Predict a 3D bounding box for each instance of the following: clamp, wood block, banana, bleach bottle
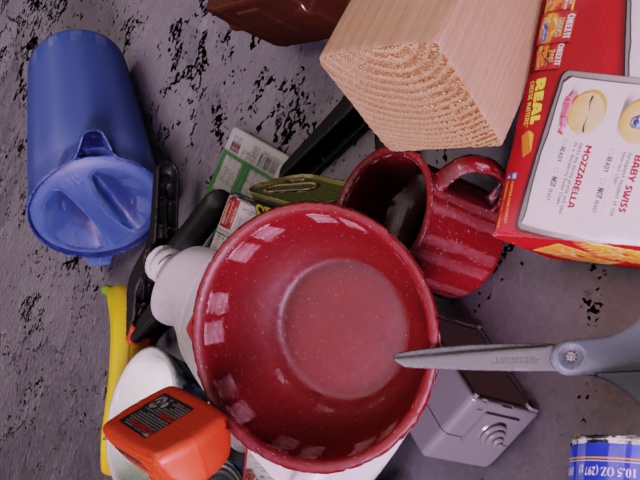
[{"bbox_3d":[0.041,-0.109,0.823,0.165,0.036,0.210,20,95,51],"label":"clamp"},{"bbox_3d":[-0.143,0.011,0.975,0.171,0.039,0.120,-63,34,12],"label":"clamp"},{"bbox_3d":[0.094,-0.165,0.673,0.090,0.090,0.206,1,55,42],"label":"wood block"},{"bbox_3d":[-0.186,0.120,1.014,0.070,0.037,0.198,130,142,-53],"label":"banana"},{"bbox_3d":[-0.053,0.084,0.768,0.251,0.068,0.102,38,89,37],"label":"bleach bottle"}]

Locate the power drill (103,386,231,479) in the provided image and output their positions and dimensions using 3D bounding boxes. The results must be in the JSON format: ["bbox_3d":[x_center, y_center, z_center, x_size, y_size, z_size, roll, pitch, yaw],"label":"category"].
[{"bbox_3d":[-0.057,0.191,0.657,0.185,0.057,0.187,8,122,58],"label":"power drill"}]

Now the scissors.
[{"bbox_3d":[0.146,0.079,0.562,0.202,0.016,0.096,-18,74,13],"label":"scissors"}]

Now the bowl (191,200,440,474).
[{"bbox_3d":[0.004,0.057,0.652,0.162,0.055,0.162,1,91,24],"label":"bowl"}]

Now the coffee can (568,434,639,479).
[{"bbox_3d":[0.165,0.169,0.503,0.103,0.102,0.140,-9,68,49],"label":"coffee can"}]

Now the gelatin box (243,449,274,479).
[{"bbox_3d":[-0.018,0.163,0.779,0.073,0.030,0.089,-5,71,32],"label":"gelatin box"}]

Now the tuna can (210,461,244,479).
[{"bbox_3d":[-0.071,0.216,0.831,0.086,0.033,0.086,-24,58,44],"label":"tuna can"}]

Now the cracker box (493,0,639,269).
[{"bbox_3d":[0.208,-0.065,0.574,0.214,0.072,0.164,6,81,51],"label":"cracker box"}]

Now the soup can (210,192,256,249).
[{"bbox_3d":[-0.060,0.019,0.870,0.069,0.068,0.102,24,94,52],"label":"soup can"}]

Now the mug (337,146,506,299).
[{"bbox_3d":[0.076,-0.015,0.705,0.117,0.081,0.093,-44,45,31],"label":"mug"}]

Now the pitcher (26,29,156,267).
[{"bbox_3d":[-0.242,-0.101,1.109,0.149,0.144,0.243,-38,44,20],"label":"pitcher"}]

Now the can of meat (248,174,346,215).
[{"bbox_3d":[-0.005,0.001,0.794,0.102,0.057,0.084,17,120,56],"label":"can of meat"}]
